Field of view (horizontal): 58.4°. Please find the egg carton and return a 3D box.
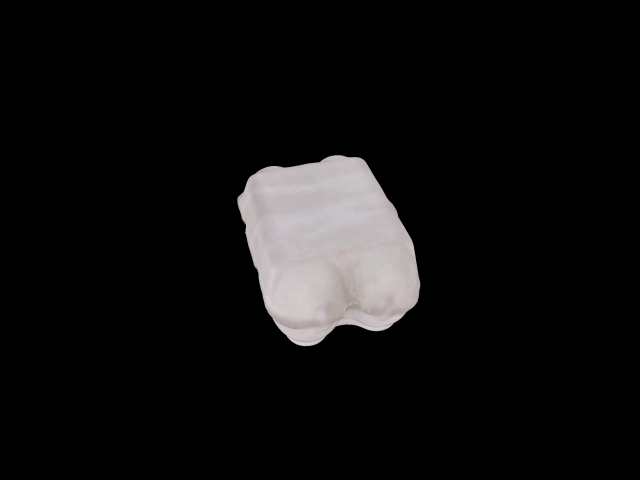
[{"bbox_3d":[0.004,0.001,0.400,0.107,0.069,0.150,-11,43,-12],"label":"egg carton"}]
